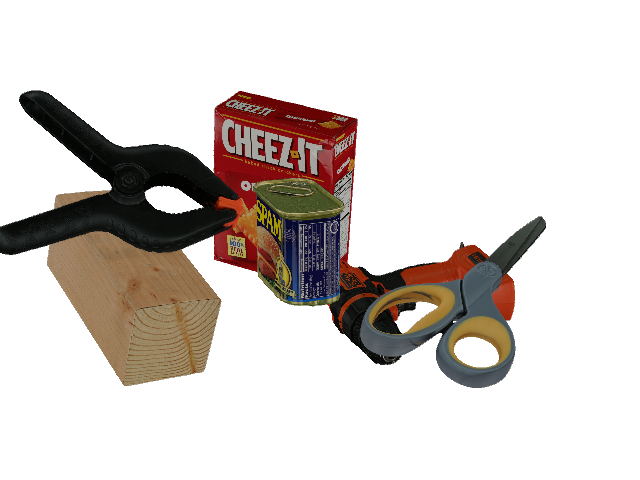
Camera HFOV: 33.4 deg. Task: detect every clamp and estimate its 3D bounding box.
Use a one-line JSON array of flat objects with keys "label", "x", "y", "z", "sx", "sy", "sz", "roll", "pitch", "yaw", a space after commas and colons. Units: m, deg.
[{"label": "clamp", "x": -0.140, "y": -0.044, "z": 0.741, "sx": 0.171, "sy": 0.120, "sz": 0.039, "roll": 4, "pitch": -15, "yaw": -18}]

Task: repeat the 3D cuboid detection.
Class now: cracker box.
[{"label": "cracker box", "x": -0.047, "y": -0.058, "z": 1.307, "sx": 0.164, "sy": 0.214, "sz": 0.072, "roll": 16, "pitch": 33, "yaw": 21}]

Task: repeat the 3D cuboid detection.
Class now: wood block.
[{"label": "wood block", "x": -0.191, "y": 0.040, "z": 1.063, "sx": 0.090, "sy": 0.091, "sz": 0.206, "roll": -6, "pitch": 35, "yaw": -35}]

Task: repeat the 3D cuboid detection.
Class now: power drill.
[{"label": "power drill", "x": 0.103, "y": 0.062, "z": 1.114, "sx": 0.187, "sy": 0.057, "sz": 0.184, "roll": -7, "pitch": 27, "yaw": -17}]

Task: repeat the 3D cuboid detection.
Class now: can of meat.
[{"label": "can of meat", "x": -0.020, "y": 0.001, "z": 0.907, "sx": 0.057, "sy": 0.084, "sz": 0.102, "roll": -7, "pitch": 20, "yaw": -19}]

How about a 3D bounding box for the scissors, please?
[{"label": "scissors", "x": 0.111, "y": 0.035, "z": 0.652, "sx": 0.201, "sy": 0.016, "sz": 0.096, "roll": -21, "pitch": 44, "yaw": -38}]
